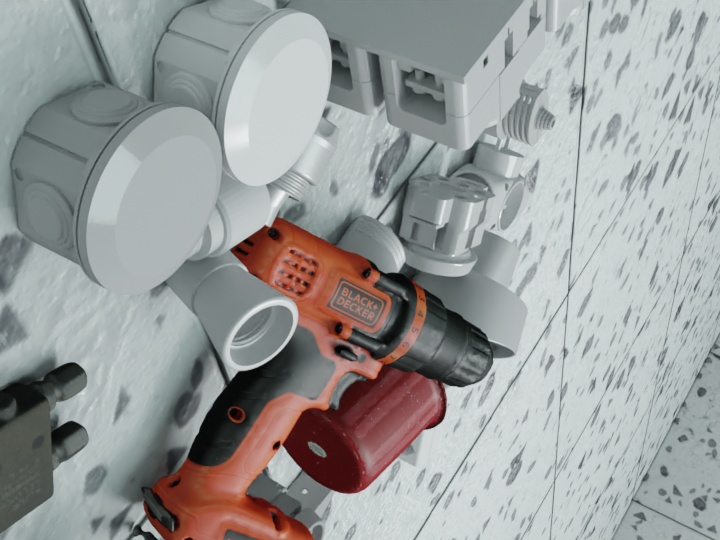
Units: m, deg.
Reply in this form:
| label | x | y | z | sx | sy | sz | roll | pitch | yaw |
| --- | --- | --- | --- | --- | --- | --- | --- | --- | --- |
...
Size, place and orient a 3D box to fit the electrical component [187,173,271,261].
| label | x | y | z | sx | sy | sz | roll | pitch | yaw |
| --- | --- | --- | --- | --- | --- | --- | --- | --- | --- |
| electrical component | -0.076 | -0.024 | 0.506 | 0.078 | 0.040 | 0.040 | -39 | 145 | -46 |

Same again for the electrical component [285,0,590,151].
| label | x | y | z | sx | sy | sz | roll | pitch | yaw |
| --- | --- | --- | --- | --- | --- | --- | --- | --- | --- |
| electrical component | 0.057 | -0.156 | 0.580 | 0.186 | 0.105 | 0.060 | -53 | 153 | -27 |

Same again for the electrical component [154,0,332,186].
| label | x | y | z | sx | sy | sz | roll | pitch | yaw |
| --- | --- | --- | --- | --- | --- | --- | --- | --- | --- |
| electrical component | -0.052 | -0.083 | 0.488 | 0.080 | 0.051 | 0.080 | -46 | 149 | -38 |

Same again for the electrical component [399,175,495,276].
| label | x | y | z | sx | sy | sz | roll | pitch | yaw |
| --- | --- | --- | --- | --- | --- | --- | --- | --- | --- |
| electrical component | 0.059 | -0.031 | 0.762 | 0.078 | 0.058 | 0.057 | -21 | 128 | -58 |

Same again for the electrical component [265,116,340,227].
| label | x | y | z | sx | sy | sz | roll | pitch | yaw |
| --- | --- | --- | --- | --- | --- | --- | --- | --- | --- |
| electrical component | -0.040 | -0.053 | 0.550 | 0.062 | 0.043 | 0.043 | -64 | 156 | -1 |

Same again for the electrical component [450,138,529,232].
| label | x | y | z | sx | sy | sz | roll | pitch | yaw |
| --- | --- | --- | --- | --- | --- | --- | --- | --- | --- |
| electrical component | 0.103 | -0.073 | 0.829 | 0.077 | 0.044 | 0.079 | -14 | 124 | -61 |

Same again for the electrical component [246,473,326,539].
| label | x | y | z | sx | sy | sz | roll | pitch | yaw |
| --- | --- | --- | --- | --- | --- | --- | --- | --- | --- |
| electrical component | -0.057 | 0.172 | 0.710 | 0.066 | 0.055 | 0.048 | -41 | 146 | -44 |

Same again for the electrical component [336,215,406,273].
| label | x | y | z | sx | sy | sz | roll | pitch | yaw |
| --- | --- | --- | --- | --- | --- | --- | --- | --- | --- |
| electrical component | 0.000 | 0.000 | 0.681 | 0.043 | 0.043 | 0.081 | 88 | 27 | -45 |

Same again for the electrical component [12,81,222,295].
| label | x | y | z | sx | sy | sz | roll | pitch | yaw |
| --- | --- | --- | --- | --- | --- | --- | --- | --- | --- |
| electrical component | -0.098 | -0.034 | 0.439 | 0.080 | 0.051 | 0.080 | -46 | 150 | -38 |

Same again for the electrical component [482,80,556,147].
| label | x | y | z | sx | sy | sz | roll | pitch | yaw |
| --- | --- | --- | --- | --- | --- | --- | --- | --- | --- |
| electrical component | 0.094 | -0.112 | 0.728 | 0.043 | 0.081 | 0.043 | -46 | 150 | -38 |

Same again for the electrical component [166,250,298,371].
| label | x | y | z | sx | sy | sz | roll | pitch | yaw |
| --- | --- | --- | --- | --- | --- | --- | --- | --- | --- |
| electrical component | -0.067 | 0.013 | 0.529 | 0.044 | 0.065 | 0.044 | -30 | 143 | -25 |

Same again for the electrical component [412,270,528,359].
| label | x | y | z | sx | sy | sz | roll | pitch | yaw |
| --- | --- | --- | --- | --- | --- | --- | --- | --- | --- |
| electrical component | 0.075 | 0.038 | 0.813 | 0.064 | 0.099 | 0.099 | -65 | 157 | -17 |

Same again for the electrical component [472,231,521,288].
| label | x | y | z | sx | sy | sz | roll | pitch | yaw |
| --- | --- | --- | --- | --- | --- | --- | --- | --- | --- |
| electrical component | 0.103 | 0.016 | 0.912 | 0.077 | 0.043 | 0.079 | -61 | 156 | -10 |

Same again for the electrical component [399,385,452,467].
| label | x | y | z | sx | sy | sz | roll | pitch | yaw |
| --- | --- | --- | --- | --- | --- | --- | --- | --- | --- |
| electrical component | 0.051 | 0.110 | 0.887 | 0.077 | 0.047 | 0.065 | -35 | 141 | -51 |
